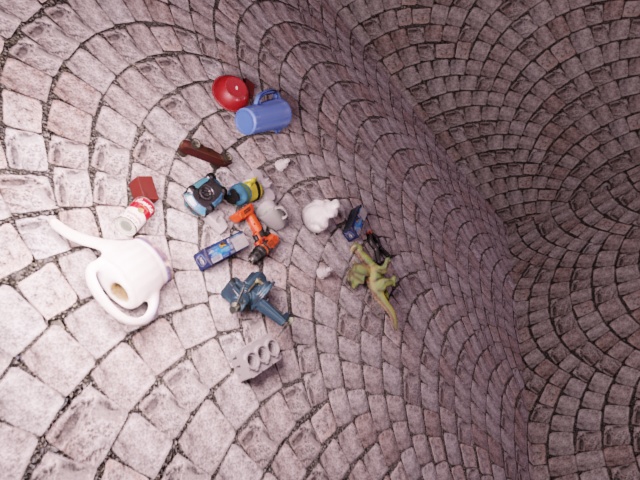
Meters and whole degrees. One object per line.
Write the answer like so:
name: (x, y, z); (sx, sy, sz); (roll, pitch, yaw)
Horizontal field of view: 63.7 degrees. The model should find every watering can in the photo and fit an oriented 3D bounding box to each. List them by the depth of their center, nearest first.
watering can: (-0.519, 0.056, 1.334); (0.346, 0.103, 0.228); (57, 33, -7)

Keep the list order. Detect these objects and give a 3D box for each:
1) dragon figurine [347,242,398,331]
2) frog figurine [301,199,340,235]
dragon figurine: (0.213, 0.188, 2.236); (0.242, 0.120, 0.419); (9, 56, -30)
frog figurine: (0.006, -0.105, 2.093); (0.121, 0.157, 0.140); (25, 48, -41)
